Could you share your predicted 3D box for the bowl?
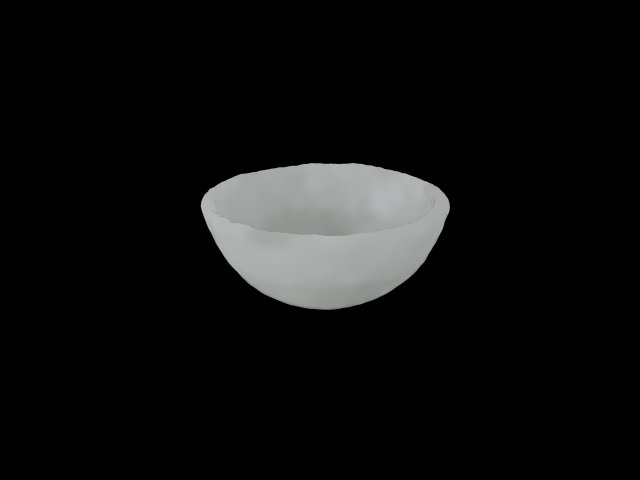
[{"bbox_3d":[0.004,0.001,0.400,0.167,0.075,0.167,0,22,0],"label":"bowl"}]
